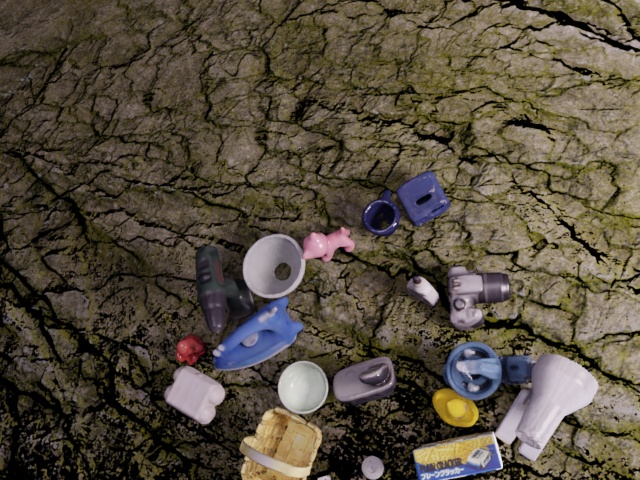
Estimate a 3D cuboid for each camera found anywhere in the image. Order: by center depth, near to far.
[{"bbox_3d":[0.360,0.125,1.299,0.136,0.101,0.143,-5,72,15],"label":"camera"}]

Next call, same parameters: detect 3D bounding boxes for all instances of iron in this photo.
[{"bbox_3d":[-0.178,0.240,1.398,0.258,0.142,0.118,-35,67,4],"label":"iron"}]

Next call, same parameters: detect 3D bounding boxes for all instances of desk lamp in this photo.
[{"bbox_3d":[0.449,0.340,1.146,0.117,0.214,0.203,31,84,22],"label":"desk lamp"}]

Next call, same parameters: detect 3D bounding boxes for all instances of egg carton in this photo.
[{"bbox_3d":[-0.312,0.386,1.432,0.150,0.069,0.107,22,81,21],"label":"egg carton"}]

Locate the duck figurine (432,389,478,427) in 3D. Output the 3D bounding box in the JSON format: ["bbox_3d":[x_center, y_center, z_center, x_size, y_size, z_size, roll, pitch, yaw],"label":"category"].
[{"bbox_3d":[0.294,0.367,1.253,0.104,0.086,0.077,30,84,22],"label":"duck figurine"}]

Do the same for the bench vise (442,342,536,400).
[{"bbox_3d":[0.354,0.258,1.196,0.207,0.220,0.121,-24,68,8],"label":"bench vise"}]

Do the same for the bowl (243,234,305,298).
[{"bbox_3d":[-0.108,0.074,1.465,0.167,0.075,0.167,-5,72,15],"label":"bowl"}]

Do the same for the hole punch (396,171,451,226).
[{"bbox_3d":[0.255,-0.102,1.404,0.108,0.091,0.101,-30,68,6],"label":"hole punch"}]

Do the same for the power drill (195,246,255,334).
[{"bbox_3d":[-0.238,0.134,1.412,0.075,0.209,0.229,-23,69,9],"label":"power drill"}]

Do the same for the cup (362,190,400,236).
[{"bbox_3d":[0.159,-0.058,1.416,0.091,0.095,0.118,10,77,19],"label":"cup"}]

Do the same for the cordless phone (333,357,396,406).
[{"bbox_3d":[0.090,0.311,1.275,0.147,0.185,0.094,-23,68,9],"label":"cordless phone"}]

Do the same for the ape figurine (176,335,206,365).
[{"bbox_3d":[-0.336,0.277,1.460,0.077,0.092,0.076,-4,72,15],"label":"ape figurine"}]

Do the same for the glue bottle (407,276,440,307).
[{"bbox_3d":[0.229,0.107,1.303,0.078,0.173,0.037,34,85,23],"label":"glue bottle"}]

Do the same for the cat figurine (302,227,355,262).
[{"bbox_3d":[0.013,0.005,1.427,0.127,0.118,0.067,-28,68,7],"label":"cat figurine"}]
